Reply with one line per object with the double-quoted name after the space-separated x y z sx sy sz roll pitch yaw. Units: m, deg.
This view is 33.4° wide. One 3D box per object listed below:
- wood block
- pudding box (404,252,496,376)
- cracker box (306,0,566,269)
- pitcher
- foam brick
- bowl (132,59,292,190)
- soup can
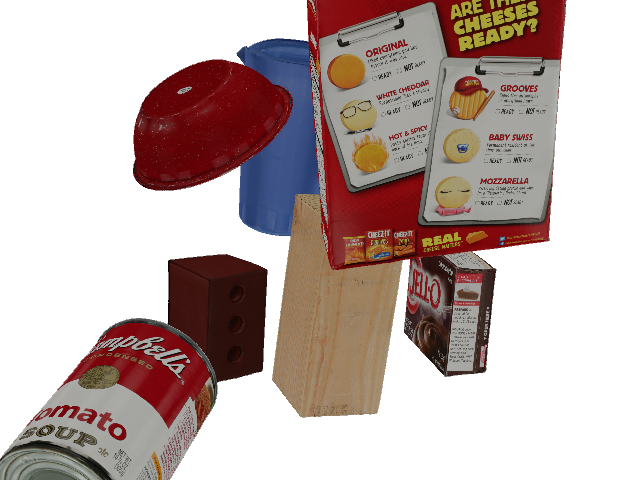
0.018 0.065 1.080 0.090 0.206 0.091 1 18 -22 "wood block"
0.103 0.050 0.870 0.039 0.090 0.113 -1 14 -15 "pudding box"
0.077 -0.094 0.738 0.164 0.214 0.072 -7 32 -5 "cracker box"
-0.033 -0.131 1.383 0.144 0.243 0.149 -3 25 -22 "pitcher"
-0.074 0.053 0.755 0.052 0.078 0.051 -9 17 -40 "foam brick"
-0.109 -0.115 0.961 0.162 0.055 0.162 -19 33 13 "bowl"
-0.098 0.092 0.500 0.069 0.068 0.102 0 28 19 "soup can"
